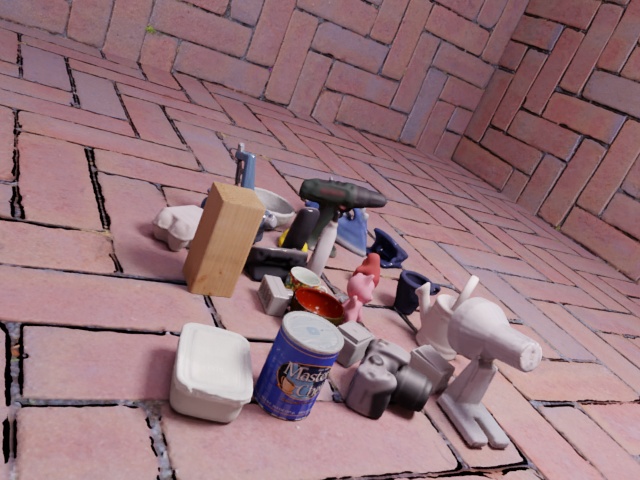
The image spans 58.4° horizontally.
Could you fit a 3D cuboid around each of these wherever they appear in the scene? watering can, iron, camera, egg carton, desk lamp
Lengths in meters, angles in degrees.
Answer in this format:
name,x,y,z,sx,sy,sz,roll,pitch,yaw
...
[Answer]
name,x,y,z,sx,sy,sz,roll,pitch,yaw
watering can,0.292,0.161,1.279,0.173,0.194,0.101,22,21,-3
iron,0.075,-0.075,1.696,0.119,0.141,0.257,1,31,-46
camera,0.131,0.250,1.022,0.136,0.101,0.143,27,21,8
egg carton,-0.297,-0.028,1.285,0.107,0.069,0.151,33,22,23
desk lamp,0.314,0.241,1.080,0.118,0.213,0.202,12,24,-28

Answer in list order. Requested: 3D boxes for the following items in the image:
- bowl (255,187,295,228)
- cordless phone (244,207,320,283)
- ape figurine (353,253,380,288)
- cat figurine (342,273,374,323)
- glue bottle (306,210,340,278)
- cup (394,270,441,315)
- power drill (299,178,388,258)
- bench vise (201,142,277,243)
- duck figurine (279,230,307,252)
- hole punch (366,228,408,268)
name,x,y,z,sx,sy,sz,roll,pitch,yaw
bowl,-0.157,-0.077,1.546,0.167,0.075,0.167,21,21,-8
cordless phone,-0.086,-0.001,1.281,0.148,0.185,0.093,7,26,-37
ape figurine,0.126,0.074,1.456,0.078,0.092,0.076,10,24,-31
cat figurine,0.080,0.124,1.250,0.067,0.118,0.128,27,21,9
glue bottle,0.013,0.005,1.389,0.037,0.173,0.078,20,21,-10
cup,0.234,0.137,1.414,0.118,0.095,0.091,14,23,-24
power drill,0.040,-0.065,1.537,0.230,0.208,0.075,21,21,-8
bench vise,-0.178,-0.113,1.406,0.207,0.220,0.122,26,21,6
duck figurine,-0.059,-0.012,1.476,0.078,0.086,0.104,14,23,-24
hole punch,0.199,0.021,1.666,0.101,0.091,0.108,3,29,-43
